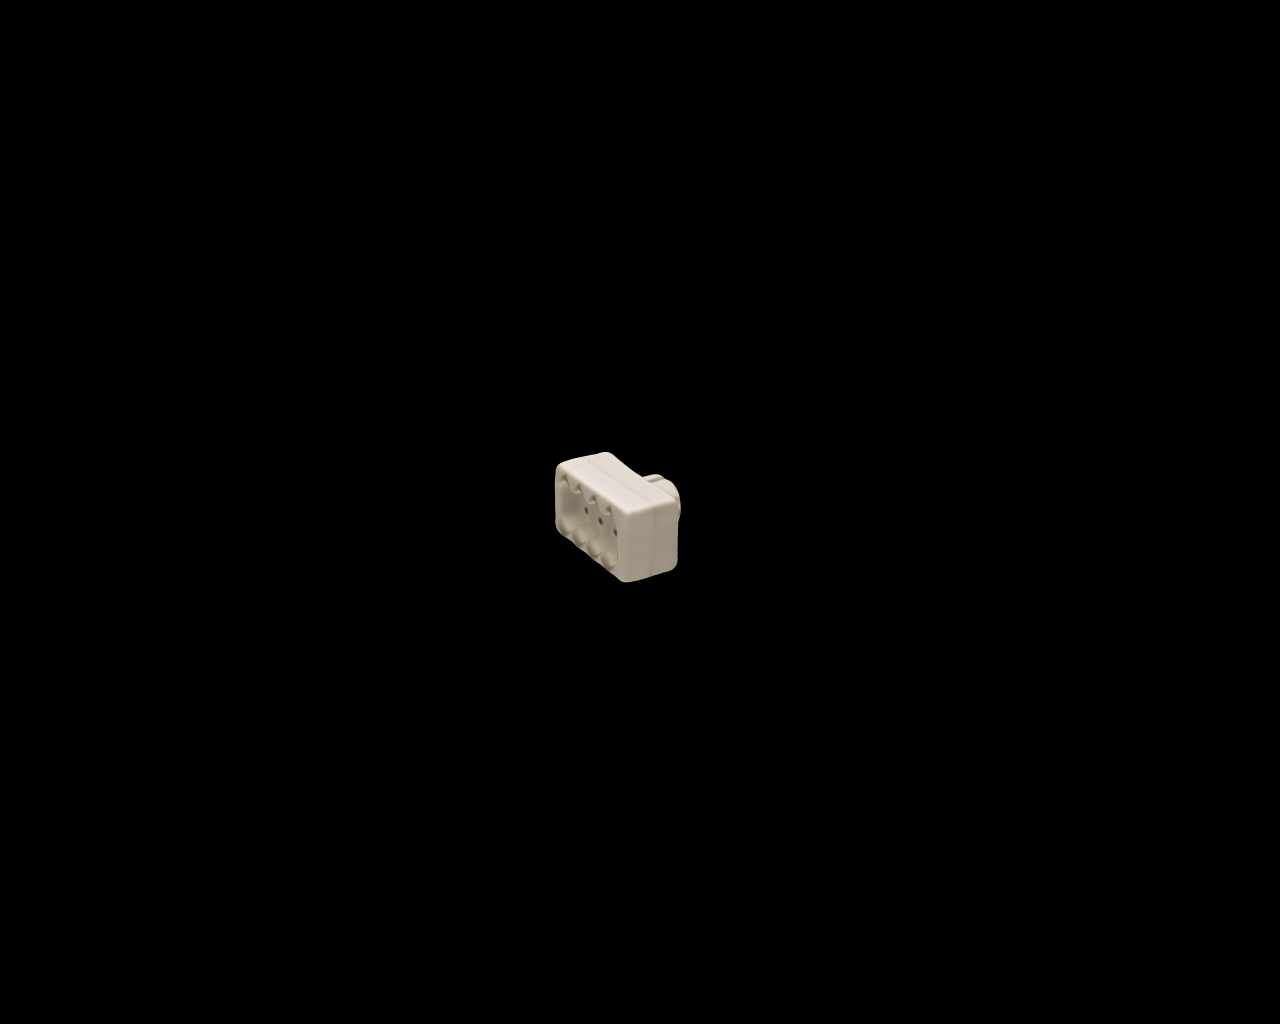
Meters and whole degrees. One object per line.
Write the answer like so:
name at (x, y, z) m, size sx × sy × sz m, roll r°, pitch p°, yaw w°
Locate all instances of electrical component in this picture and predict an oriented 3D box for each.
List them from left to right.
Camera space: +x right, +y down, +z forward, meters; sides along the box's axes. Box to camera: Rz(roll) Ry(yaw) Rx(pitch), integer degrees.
electrical component at (0.001, -0.003, 0.650) m, size 0.076 × 0.047 × 0.083 m, roll -16°, pitch 31°, yaw -28°
